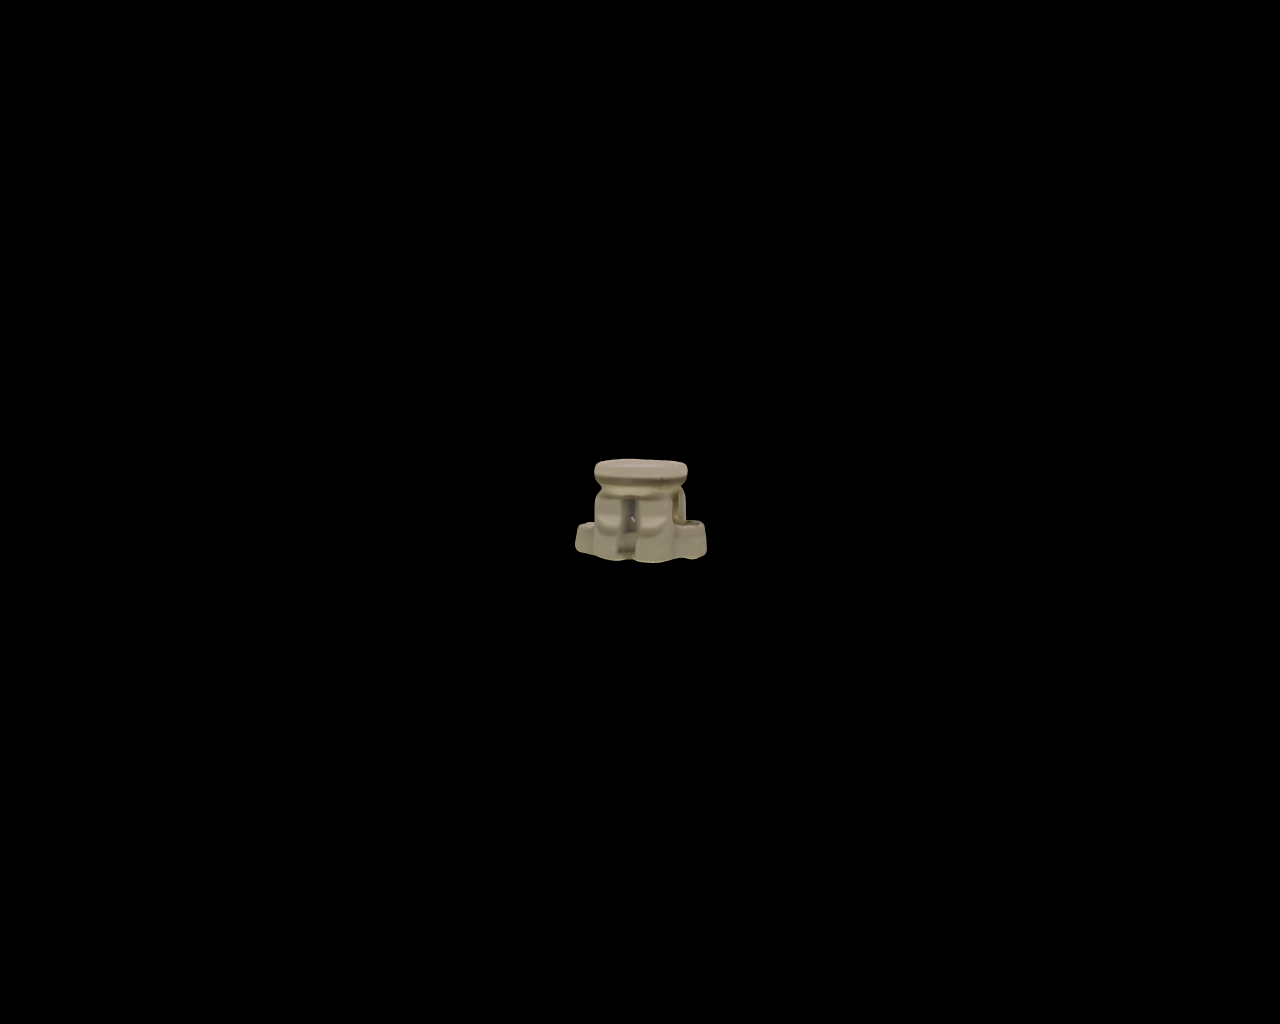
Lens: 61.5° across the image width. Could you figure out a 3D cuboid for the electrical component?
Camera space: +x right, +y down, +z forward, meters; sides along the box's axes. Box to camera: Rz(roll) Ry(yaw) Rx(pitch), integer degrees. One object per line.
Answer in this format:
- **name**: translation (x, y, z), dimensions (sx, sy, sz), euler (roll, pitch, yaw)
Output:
- **electrical component**: translation (0.001, -0.003, 0.650), dimensions (0.078, 0.057, 0.058), euler (2, 8, 18)
